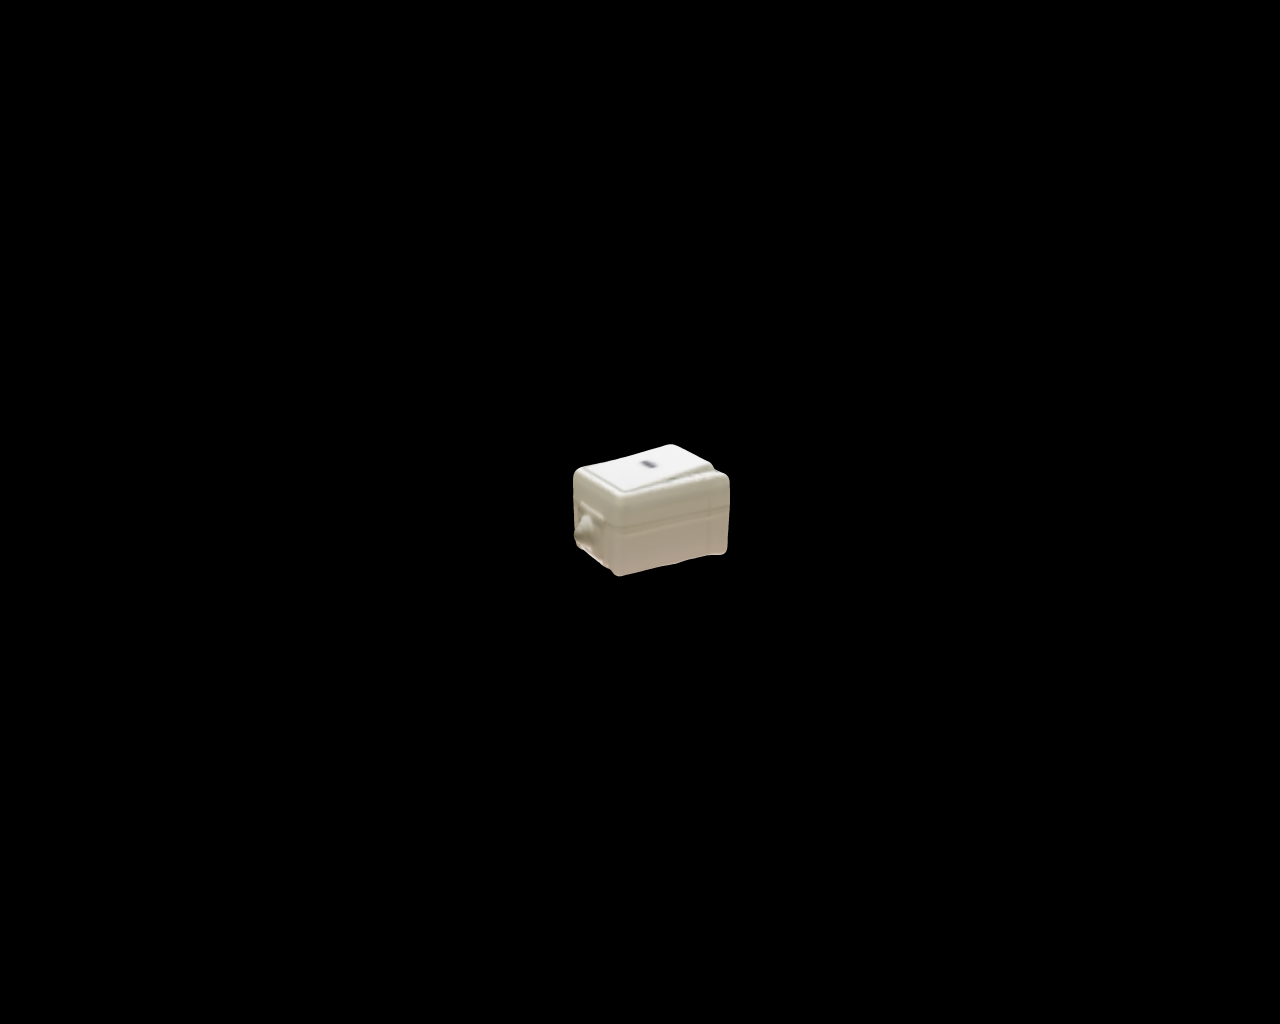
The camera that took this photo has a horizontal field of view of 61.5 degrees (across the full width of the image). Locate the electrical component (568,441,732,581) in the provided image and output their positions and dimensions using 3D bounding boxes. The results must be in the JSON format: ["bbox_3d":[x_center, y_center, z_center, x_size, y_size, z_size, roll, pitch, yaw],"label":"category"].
[{"bbox_3d":[0.001,-0.003,0.650,0.096,0.061,0.062,-11,23,-27],"label":"electrical component"}]
